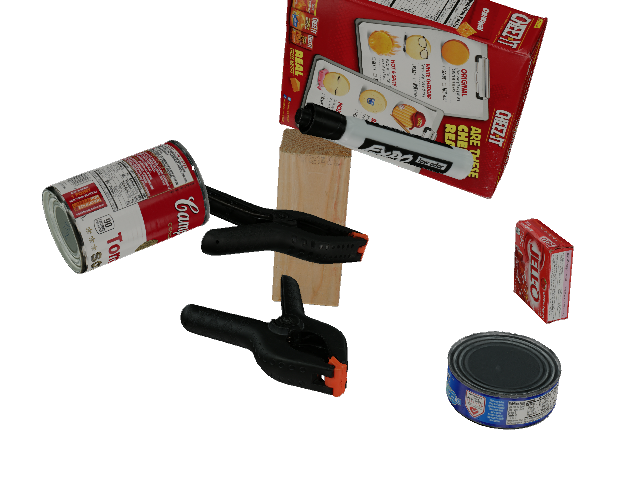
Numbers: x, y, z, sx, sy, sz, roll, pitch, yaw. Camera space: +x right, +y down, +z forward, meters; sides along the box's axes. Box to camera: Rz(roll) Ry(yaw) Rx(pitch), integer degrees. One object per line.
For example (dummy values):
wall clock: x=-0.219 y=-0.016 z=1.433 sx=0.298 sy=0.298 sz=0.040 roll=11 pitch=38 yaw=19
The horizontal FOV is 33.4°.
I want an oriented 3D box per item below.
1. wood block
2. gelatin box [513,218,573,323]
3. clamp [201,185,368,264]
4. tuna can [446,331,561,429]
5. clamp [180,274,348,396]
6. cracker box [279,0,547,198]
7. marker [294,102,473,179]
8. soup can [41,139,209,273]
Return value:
wood block: x=-0.011 y=-0.030 z=1.371 sx=0.090 sy=0.206 sz=0.091 roll=5 pitch=26 yaw=1
gelatin box: x=0.233 y=0.031 z=1.126 sx=0.030 sy=0.089 sz=0.073 roll=-11 pitch=28 yaw=-15
clamp: x=-0.046 y=-0.007 z=1.101 sx=0.209 sy=0.036 sz=0.164 roll=14 pitch=19 yaw=-16
tuna can: x=0.139 y=0.107 z=0.820 sx=0.086 sy=0.034 sz=0.086 roll=0 pitch=28 yaw=0
clamp: x=-0.026 y=0.079 z=0.928 sx=0.120 sy=0.039 sz=0.172 roll=-29 pitch=42 yaw=-36
cracker box: x=0.075 y=-0.148 z=0.944 sx=0.214 sy=0.164 sz=0.072 roll=20 pitch=49 yaw=12
marker: x=0.038 y=-0.059 z=0.634 sx=0.120 sy=0.020 sz=0.020 roll=14 pitch=-7 yaw=-29
soup can: x=-0.141 y=-0.025 z=0.773 sx=0.102 sy=0.068 sz=0.069 roll=-24 pitch=11 yaw=-25
